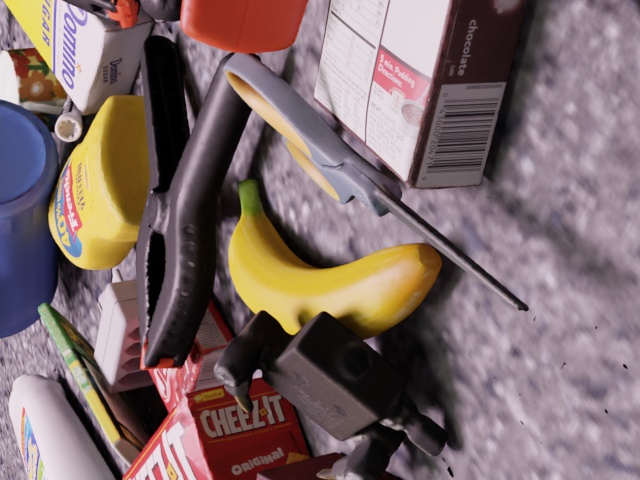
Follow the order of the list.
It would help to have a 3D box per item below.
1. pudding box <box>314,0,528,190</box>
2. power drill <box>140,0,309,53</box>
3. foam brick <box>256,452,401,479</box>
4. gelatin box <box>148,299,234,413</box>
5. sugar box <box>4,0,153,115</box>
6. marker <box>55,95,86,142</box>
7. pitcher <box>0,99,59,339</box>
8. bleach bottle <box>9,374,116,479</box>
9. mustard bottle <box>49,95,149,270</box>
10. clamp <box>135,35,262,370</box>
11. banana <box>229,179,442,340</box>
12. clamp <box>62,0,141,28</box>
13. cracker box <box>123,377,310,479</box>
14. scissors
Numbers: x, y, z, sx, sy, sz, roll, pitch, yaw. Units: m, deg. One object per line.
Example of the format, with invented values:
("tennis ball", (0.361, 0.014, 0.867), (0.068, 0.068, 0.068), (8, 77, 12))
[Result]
("pudding box", (0.039, -0.089, 0.429), (0.090, 0.039, 0.114), (49, 136, 48))
("power drill", (-0.050, -0.163, 0.511), (0.188, 0.057, 0.185), (-115, 34, -51))
("foam brick", (0.008, 0.145, 0.538), (0.078, 0.051, 0.053), (4, 101, 61))
("gelatin box", (-0.088, 0.079, 0.716), (0.073, 0.030, 0.089), (56, 143, 38))
("sugar box", (-0.192, -0.186, 0.771), (0.176, 0.048, 0.093), (55, 145, 17))
("marker", (-0.187, -0.100, 0.816), (0.121, 0.020, 0.020), (-111, 22, -68))
("pitcher", (-0.288, -0.007, 0.904), (0.243, 0.144, 0.149), (122, 132, -60))
("bleach bottle", (-0.250, 0.211, 1.018), (0.251, 0.068, 0.103), (42, 131, 52))
("mustard bottle", (-0.160, -0.030, 0.786), (0.192, 0.058, 0.096), (-31, 65, 60))
("clamp", (-0.088, -0.026, 0.653), (0.165, 0.036, 0.210), (-140, 56, -59))
("banana", (-0.005, 0.018, 0.540), (0.198, 0.037, 0.069), (22, 117, 58))
("clamp", (-0.175, -0.213, 0.712), (0.039, 0.120, 0.171), (75, 173, -71))
("cracker box", (-0.047, 0.211, 0.636), (0.164, 0.072, 0.214), (-52, 53, 53))
("scissors", (0.025, -0.017, 0.467), (0.202, 0.016, 0.096), (45, 176, 31))
